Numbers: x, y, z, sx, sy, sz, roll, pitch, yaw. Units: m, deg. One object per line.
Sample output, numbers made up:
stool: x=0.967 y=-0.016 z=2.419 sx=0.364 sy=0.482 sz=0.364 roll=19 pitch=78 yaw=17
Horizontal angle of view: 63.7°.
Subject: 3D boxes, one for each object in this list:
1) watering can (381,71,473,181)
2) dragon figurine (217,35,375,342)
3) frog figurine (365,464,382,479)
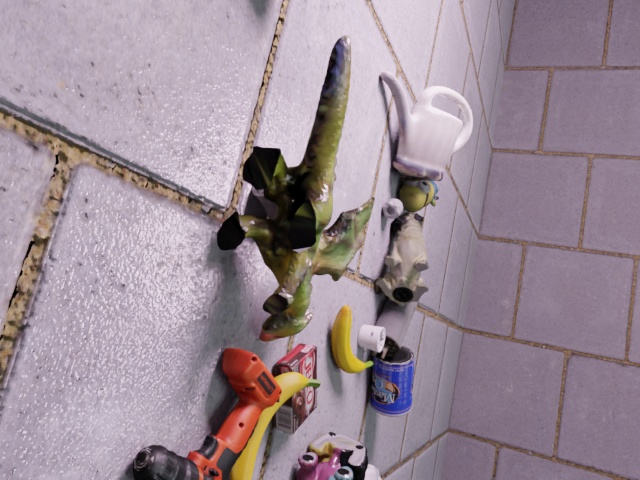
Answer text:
watering can: x=0.231 y=-0.253 z=1.194 sx=0.347 sy=0.105 sz=0.222 roll=7 pitch=107 yaw=-40
dragon figurine: x=0.002 y=-0.034 z=0.685 sx=0.242 sy=0.123 sz=0.408 roll=10 pitch=107 yaw=-64
frog figurine: x=0.099 y=0.590 z=1.193 sx=0.158 sy=0.121 sz=0.140 roll=45 pitch=58 yaw=-16
